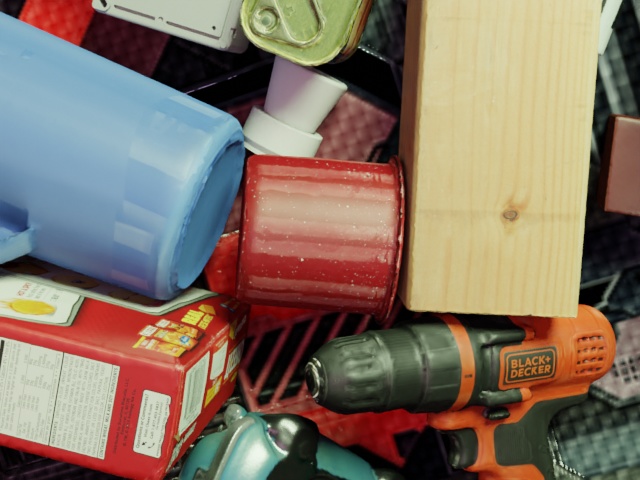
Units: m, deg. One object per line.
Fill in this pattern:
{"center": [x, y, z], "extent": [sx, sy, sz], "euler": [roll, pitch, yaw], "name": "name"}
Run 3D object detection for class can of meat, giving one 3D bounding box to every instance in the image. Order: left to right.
{"center": [0.004, -0.145, 0.578], "extent": [0.057, 0.084, 0.102], "euler": [23, 100, 5], "name": "can of meat"}

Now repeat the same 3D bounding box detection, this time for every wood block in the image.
{"center": [0.091, -0.070, 0.567], "extent": [0.091, 0.090, 0.206], "euler": [3, 98, -1], "name": "wood block"}

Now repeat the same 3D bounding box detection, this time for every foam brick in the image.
{"center": [0.193, -0.038, 0.580], "extent": [0.078, 0.051, 0.053], "euler": [8, 100, 8], "name": "foam brick"}

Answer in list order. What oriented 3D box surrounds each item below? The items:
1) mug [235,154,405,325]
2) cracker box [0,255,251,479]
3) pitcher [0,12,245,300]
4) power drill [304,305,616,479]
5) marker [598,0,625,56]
{"center": [-0.004, 0.001, 0.588], "extent": [0.081, 0.117, 0.093], "euler": [5, 71, -5], "name": "mug"}
{"center": [-0.160, 0.056, 0.589], "extent": [0.214, 0.164, 0.072], "euler": [13, 100, 6], "name": "cracker box"}
{"center": [-0.174, -0.050, 0.582], "extent": [0.243, 0.145, 0.149], "euler": [22, 96, 7], "name": "pitcher"}
{"center": [0.077, 0.130, 0.584], "extent": [0.184, 0.057, 0.188], "euler": [-4, 103, -23], "name": "power drill"}
{"center": [0.170, -0.161, 0.583], "extent": [0.020, 0.020, 0.121], "euler": [22, 100, 5], "name": "marker"}
